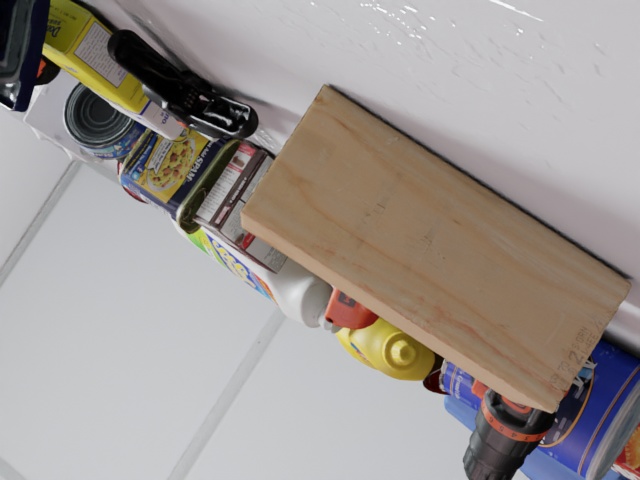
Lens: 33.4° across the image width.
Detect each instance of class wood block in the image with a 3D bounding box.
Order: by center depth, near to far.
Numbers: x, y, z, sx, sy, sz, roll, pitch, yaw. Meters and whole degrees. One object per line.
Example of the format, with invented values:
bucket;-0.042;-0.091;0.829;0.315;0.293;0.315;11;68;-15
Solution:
wood block;0.063;0.007;0.633;0.206;0.090;0.091;33;175;0

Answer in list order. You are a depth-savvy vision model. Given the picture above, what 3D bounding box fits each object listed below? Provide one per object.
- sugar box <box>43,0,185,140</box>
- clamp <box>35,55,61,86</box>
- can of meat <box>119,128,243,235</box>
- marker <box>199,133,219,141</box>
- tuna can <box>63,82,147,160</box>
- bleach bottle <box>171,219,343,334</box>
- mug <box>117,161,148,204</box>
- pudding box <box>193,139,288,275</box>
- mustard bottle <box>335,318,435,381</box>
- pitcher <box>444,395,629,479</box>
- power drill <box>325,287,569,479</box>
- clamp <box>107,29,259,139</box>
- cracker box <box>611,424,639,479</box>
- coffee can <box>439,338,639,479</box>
sugar box;-0.186;-0.149;0.907;0.093;0.048;0.176;31;174;29
clamp;-0.293;-0.197;0.970;0.164;0.036;0.210;37;-171;-33
can of meat;-0.132;-0.071;1.023;0.084;0.102;0.057;33;175;18
marker;-0.142;-0.127;1.001;0.121;0.020;0.020;31;175;20
tuna can;-0.212;-0.126;1.066;0.086;0.086;0.033;31;174;21
bleach bottle;-0.067;0.019;1.194;0.251;0.068;0.102;37;159;31
mug;-0.200;-0.084;1.325;0.117;0.093;0.081;62;169;0
pudding box;-0.056;-0.029;1.019;0.039;0.090;0.113;27;173;36
mustard bottle;0.075;0.116;1.159;0.096;0.058;0.192;33;174;-5
pitcher;0.277;0.240;1.331;0.243;0.149;0.144;34;-171;27
power drill;0.095;0.077;0.789;0.188;0.185;0.057;34;-144;21
clamp;-0.094;-0.105;0.821;0.120;0.039;0.171;38;180;5
cracker box;0.271;0.179;1.117;0.213;0.072;0.164;34;175;-27
coffee can;0.180;0.111;0.840;0.140;0.103;0.102;30;175;25
